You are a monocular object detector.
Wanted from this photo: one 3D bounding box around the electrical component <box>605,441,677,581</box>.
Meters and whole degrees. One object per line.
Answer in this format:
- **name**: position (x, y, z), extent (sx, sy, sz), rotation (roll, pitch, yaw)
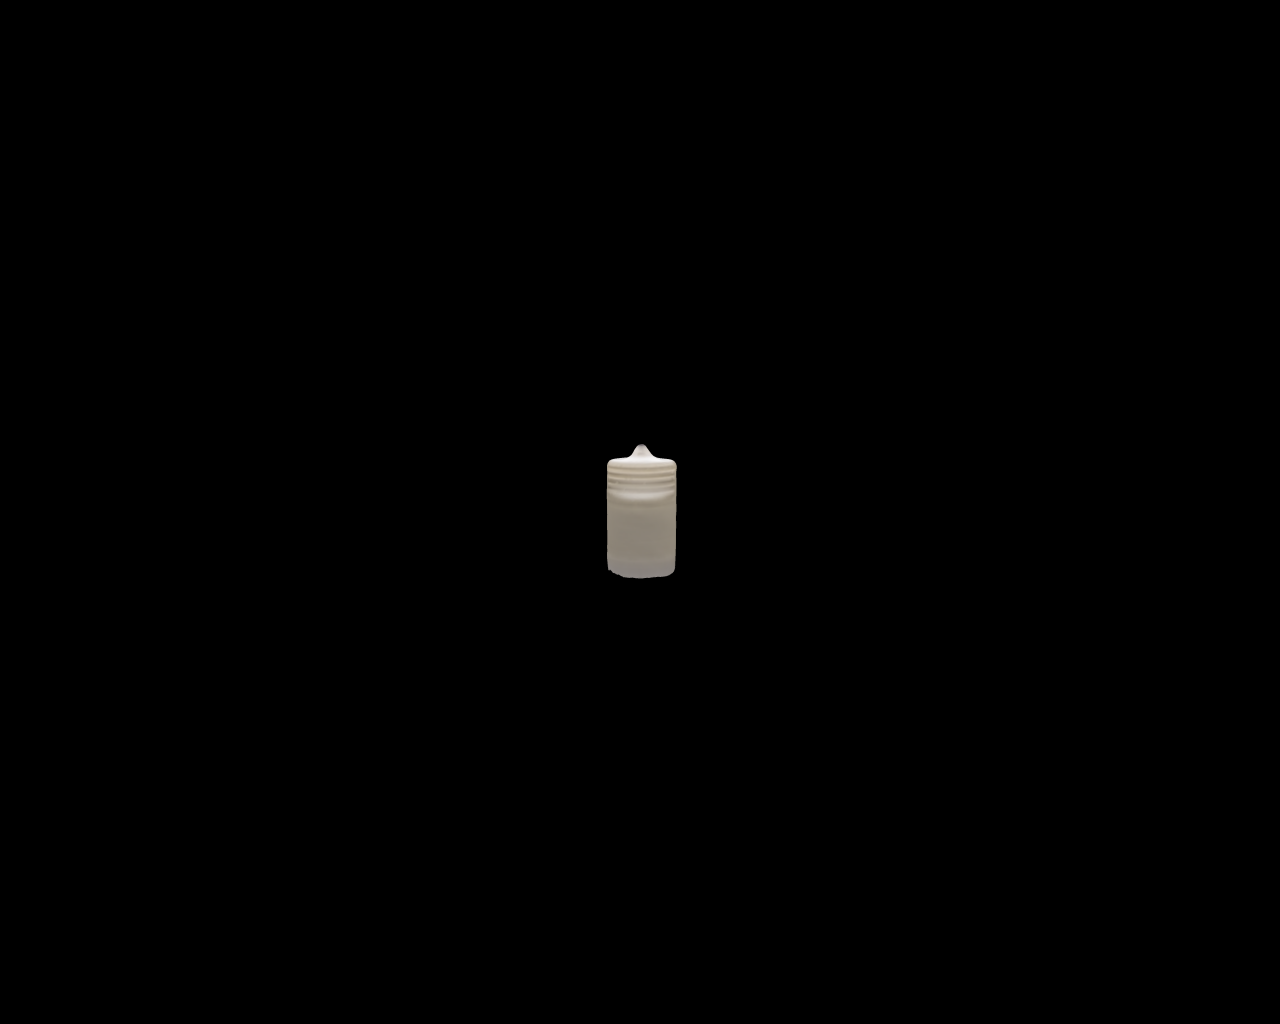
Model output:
- **electrical component**: position (0.001, -0.003, 0.650), extent (0.043, 0.080, 0.043), rotation (0, 11, 0)
